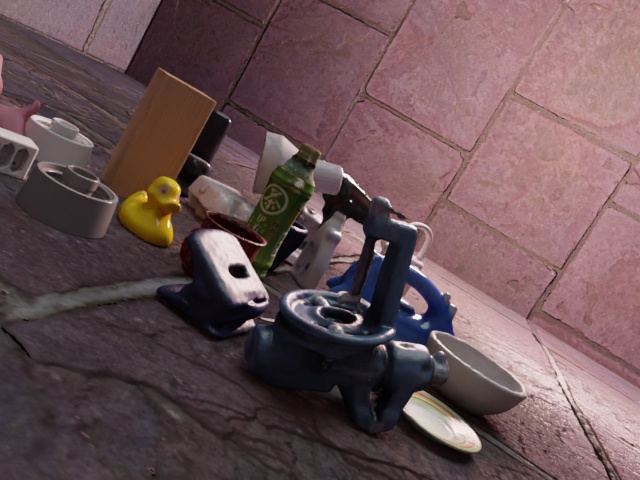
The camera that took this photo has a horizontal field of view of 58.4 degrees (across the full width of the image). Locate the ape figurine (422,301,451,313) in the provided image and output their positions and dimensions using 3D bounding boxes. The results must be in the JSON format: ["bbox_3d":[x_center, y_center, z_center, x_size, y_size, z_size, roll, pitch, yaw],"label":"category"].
[{"bbox_3d":[0.238,0.159,1.174,0.078,0.092,0.076,26,9,-27],"label":"ape figurine"}]

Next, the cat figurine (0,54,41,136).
[{"bbox_3d":[-0.452,-0.195,0.784,0.128,0.117,0.067,26,9,-27],"label":"cat figurine"}]

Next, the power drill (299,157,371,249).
[{"bbox_3d":[0.017,-0.056,1.271,0.230,0.208,0.075,24,10,-36],"label":"power drill"}]

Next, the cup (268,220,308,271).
[{"bbox_3d":[-0.078,0.002,0.995,0.091,0.095,0.118,31,8,8],"label":"cup"}]

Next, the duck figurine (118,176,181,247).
[{"bbox_3d":[-0.231,-0.050,0.807,0.078,0.086,0.104,21,13,-48],"label":"duck figurine"}]

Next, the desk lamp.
[{"bbox_3d":[-0.062,-0.080,1.125,0.203,0.213,0.118,28,9,-13],"label":"desk lamp"}]

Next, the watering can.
[{"bbox_3d":[0.179,0.043,1.299,0.101,0.194,0.172,21,13,-48],"label":"watering can"}]

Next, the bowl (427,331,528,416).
[{"bbox_3d":[0.222,0.213,0.866,0.167,0.074,0.167,30,8,-5],"label":"bowl"}]

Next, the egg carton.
[{"bbox_3d":[-0.190,-0.065,1.090,0.108,0.069,0.149,23,11,-40],"label":"egg carton"}]

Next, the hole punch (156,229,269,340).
[{"bbox_3d":[-0.106,0.048,0.645,0.101,0.091,0.109,33,9,17],"label":"hole punch"}]

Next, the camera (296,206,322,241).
[{"bbox_3d":[-0.063,-0.062,1.399,0.143,0.101,0.136,28,9,-13],"label":"camera"}]

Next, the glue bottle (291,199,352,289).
[{"bbox_3d":[0.009,0.004,1.019,0.037,0.173,0.078,26,9,-25],"label":"glue bottle"}]

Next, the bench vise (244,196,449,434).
[{"bbox_3d":[0.053,0.075,0.597,0.208,0.219,0.121,24,10,-35],"label":"bench vise"}]

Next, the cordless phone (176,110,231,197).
[{"bbox_3d":[-0.275,-0.196,1.168,0.148,0.185,0.094,27,9,-20],"label":"cordless phone"}]

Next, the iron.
[{"bbox_3d":[0.141,0.110,0.960,0.258,0.141,0.118,30,8,-5],"label":"iron"}]
